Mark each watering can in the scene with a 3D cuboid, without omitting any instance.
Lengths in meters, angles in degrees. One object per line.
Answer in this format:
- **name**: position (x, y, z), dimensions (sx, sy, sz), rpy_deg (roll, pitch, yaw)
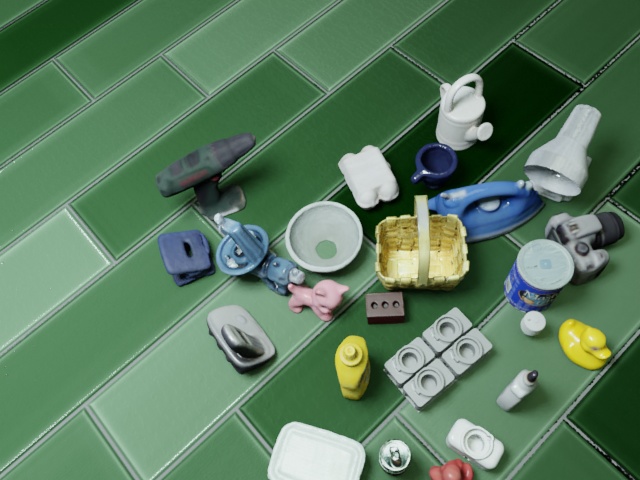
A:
- **watering can**: position (0.324, -0.292, 1.283), dimensions (0.172, 0.194, 0.101), rpy_deg (38, 73, 21)

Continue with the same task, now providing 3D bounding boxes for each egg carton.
- **egg carton**: position (0.112, -0.143, 1.302), dimensions (0.107, 0.069, 0.150), rpy_deg (-23, 64, -5)

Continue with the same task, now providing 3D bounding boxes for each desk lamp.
- **desk lamp**: position (0.506, -0.168, 1.193), dimensions (0.117, 0.214, 0.203), rpy_deg (28, 70, 18)

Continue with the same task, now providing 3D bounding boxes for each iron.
- **iron**: position (0.361, -0.084, 1.208), dimensions (0.258, 0.141, 0.118), rpy_deg (-12, 63, 0)

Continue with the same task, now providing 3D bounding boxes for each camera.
- **camera**: position (0.555, -0.002, 1.171), dimensions (0.137, 0.101, 0.143), rpy_deg (-17, 64, -2)

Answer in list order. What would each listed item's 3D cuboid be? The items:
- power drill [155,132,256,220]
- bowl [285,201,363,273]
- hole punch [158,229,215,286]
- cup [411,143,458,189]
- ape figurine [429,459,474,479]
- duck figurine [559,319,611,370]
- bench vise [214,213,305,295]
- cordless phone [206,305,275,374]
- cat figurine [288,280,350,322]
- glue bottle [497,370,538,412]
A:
- **power drill**: position (-0.231, -0.135, 1.256), dimensions (0.229, 0.208, 0.075), rpy_deg (-22, 64, -5)
- **bowl**: position (0.011, 0.004, 1.238), dimensions (0.167, 0.075, 0.167), rpy_deg (-2, 64, 5)
- **hole punch**: position (-0.290, 0.029, 1.248), dimensions (0.101, 0.091, 0.108), rpy_deg (-22, 64, -5)
- **cup**: position (0.247, -0.147, 1.276), dimensions (0.118, 0.095, 0.091), rpy_deg (-39, 67, -13)
- **ape figurine**: position (0.231, 0.417, 1.006), dimensions (0.077, 0.092, 0.076), rpy_deg (11, 66, 11)
- **duck figurine**: position (0.509, 0.191, 1.090), dimensions (0.077, 0.086, 0.104), rpy_deg (-31, 65, -9)
- **bench vise**: position (-0.127, 0.017, 1.166), dimensions (0.207, 0.220, 0.121), rpy_deg (7, 65, 9)
- **cordless phone**: position (-0.167, 0.176, 1.112), dimensions (0.094, 0.185, 0.147), rpy_deg (-39, 66, -13)
- **cat figurine**: position (-0.005, 0.113, 1.164), dimensions (0.127, 0.118, 0.067), rpy_deg (12, 66, 12)
- **glue bottle**: position (0.363, 0.260, 1.023), dimensions (0.078, 0.173, 0.037), rpy_deg (-42, 67, -14)
